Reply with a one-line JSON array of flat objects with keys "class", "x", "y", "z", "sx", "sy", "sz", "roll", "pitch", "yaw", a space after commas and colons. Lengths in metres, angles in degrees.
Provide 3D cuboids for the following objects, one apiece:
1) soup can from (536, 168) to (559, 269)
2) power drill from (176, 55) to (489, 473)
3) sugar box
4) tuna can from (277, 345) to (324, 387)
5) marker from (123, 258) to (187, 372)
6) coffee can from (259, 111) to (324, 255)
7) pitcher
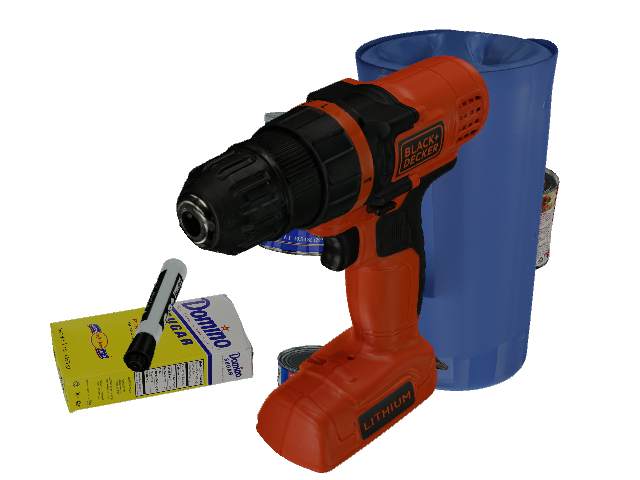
[{"class": "soup can", "x": 0.228, "y": -0.026, "z": 1.193, "sx": 0.068, "sy": 0.102, "sz": 0.068, "roll": -1, "pitch": 33, "yaw": 1}, {"class": "power drill", "x": 0.009, "y": 0.017, "z": 0.509, "sx": 0.057, "sy": 0.188, "sz": 0.184, "roll": 29, "pitch": 41, "yaw": 34}, {"class": "sugar box", "x": -0.160, "y": 0.103, "z": 1.011, "sx": 0.176, "sy": 0.048, "sz": 0.093, "roll": -12, "pitch": 36, "yaw": -16}, {"class": "tuna can", "x": -0.005, "y": 0.146, "z": 1.184, "sx": 0.086, "sy": 0.034, "sz": 0.086, "roll": 2, "pitch": 14, "yaw": -1}, {"class": "marker", "x": -0.116, "y": 0.052, "z": 0.752, "sx": 0.020, "sy": 0.020, "sz": 0.121, "roll": 0, "pitch": 31, "yaw": 7}, {"class": "coffee can", "x": -0.014, "y": -0.063, "z": 1.148, "sx": 0.103, "sy": 0.140, "sz": 0.103, "roll": 4, "pitch": 12, "yaw": -1}, {"class": "pitcher", "x": 0.087, "y": -0.018, "z": 0.742, "sx": 0.149, "sy": 0.243, "sz": 0.145, "roll": -5, "pitch": 22, "yaw": -7}]
